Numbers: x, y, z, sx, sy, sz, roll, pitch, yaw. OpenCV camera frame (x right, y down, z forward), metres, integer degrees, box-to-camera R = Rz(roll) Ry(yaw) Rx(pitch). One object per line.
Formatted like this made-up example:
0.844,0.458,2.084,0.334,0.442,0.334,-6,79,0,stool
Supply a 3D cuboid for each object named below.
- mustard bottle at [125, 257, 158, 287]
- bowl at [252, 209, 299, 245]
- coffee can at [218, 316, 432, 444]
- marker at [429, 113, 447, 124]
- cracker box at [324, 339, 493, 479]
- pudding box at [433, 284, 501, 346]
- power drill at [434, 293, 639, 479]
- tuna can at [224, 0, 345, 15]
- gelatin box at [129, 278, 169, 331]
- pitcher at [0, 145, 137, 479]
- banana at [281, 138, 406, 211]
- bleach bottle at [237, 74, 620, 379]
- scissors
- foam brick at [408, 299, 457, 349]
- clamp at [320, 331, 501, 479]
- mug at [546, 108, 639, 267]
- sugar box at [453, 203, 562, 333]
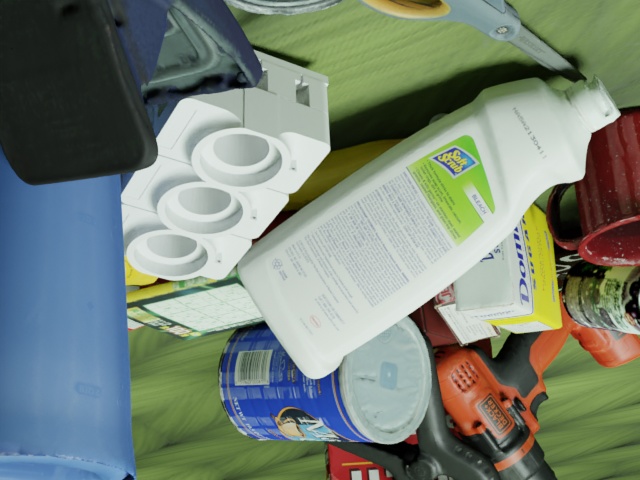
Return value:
-0.205,-0.007,0.751,0.191,0.058,0.096,6,153,-21,mustard bottle
-0.005,0.001,0.808,0.162,0.055,0.162,-3,158,-2,bowl
0.003,0.109,0.849,0.141,0.103,0.102,-9,160,43,coffee can
0.082,-0.051,0.744,0.020,0.020,0.121,-4,158,1,marker
0.084,0.164,1.009,0.164,0.214,0.072,-3,163,-2,cracker box
0.110,0.024,0.838,0.039,0.090,0.113,-13,156,16,pudding box
0.204,0.132,0.954,0.187,0.184,0.057,-40,-171,-22,power drill
-0.016,-0.141,0.489,0.086,0.034,0.086,-3,158,-2,tuna can
-0.165,0.048,0.930,0.089,0.030,0.073,-22,150,37,gelatin box
-0.168,0.011,0.558,0.144,0.243,0.149,4,156,-19,pitcher
-0.030,-0.043,0.720,0.197,0.037,0.070,-1,158,-7,banana
0.073,-0.015,0.667,0.251,0.102,0.068,-32,-175,20,bleach bottle
0.104,-0.127,0.566,0.201,0.016,0.096,11,154,-32,scissors
0.079,0.053,0.922,0.053,0.078,0.051,-21,155,36,foam brick
0.081,0.189,0.921,0.165,0.210,0.036,-31,-171,36,clamp
0.206,-0.032,0.729,0.093,0.081,0.117,17,150,-41,mug
0.136,0.014,0.772,0.048,0.093,0.176,-9,168,19,sugar box
